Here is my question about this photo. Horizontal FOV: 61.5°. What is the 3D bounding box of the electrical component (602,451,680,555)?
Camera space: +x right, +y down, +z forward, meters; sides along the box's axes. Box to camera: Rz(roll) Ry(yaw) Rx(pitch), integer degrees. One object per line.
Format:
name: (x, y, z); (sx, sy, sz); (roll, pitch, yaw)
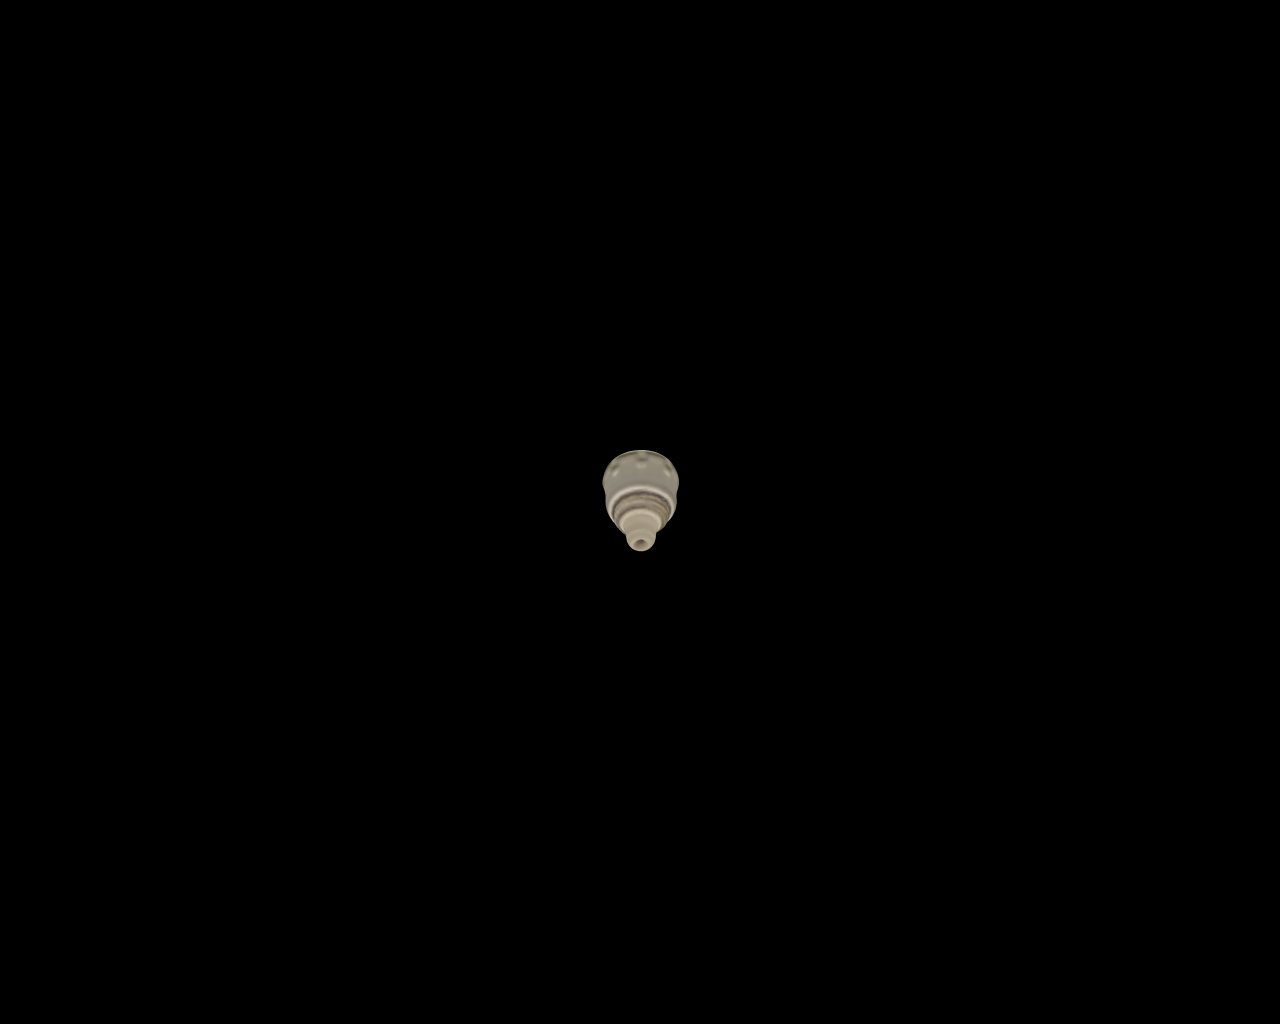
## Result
electrical component: (0.001, -0.003, 0.650); (0.048, 0.062, 0.048); (0, -43, 0)
